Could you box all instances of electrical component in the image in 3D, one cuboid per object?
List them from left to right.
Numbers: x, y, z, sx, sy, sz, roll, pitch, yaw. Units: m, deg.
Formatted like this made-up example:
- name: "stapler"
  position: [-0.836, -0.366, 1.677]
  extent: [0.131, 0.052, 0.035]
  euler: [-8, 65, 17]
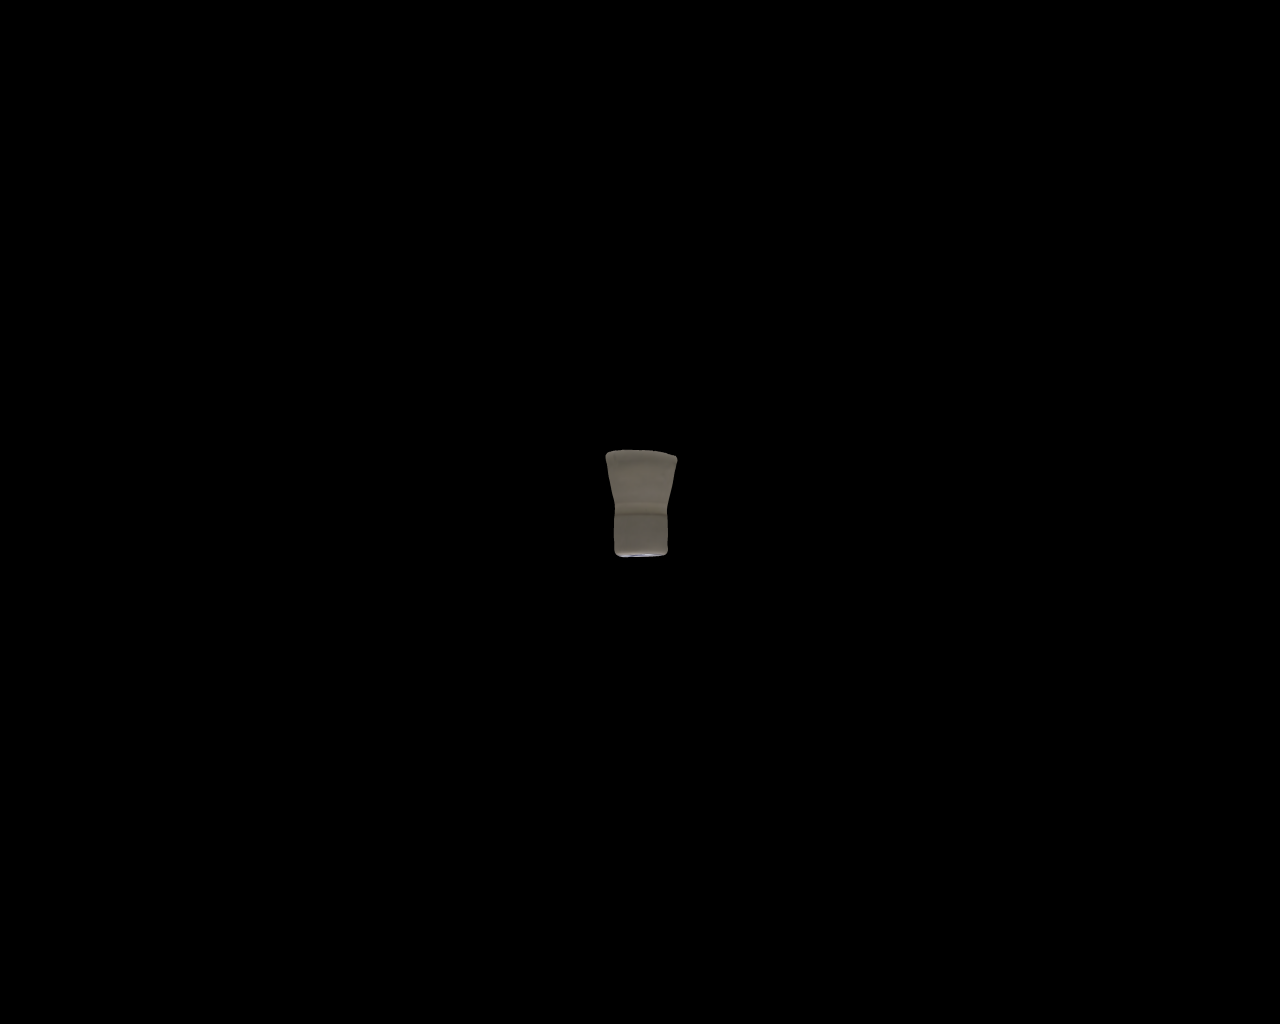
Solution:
- name: "electrical component"
  position: [0.001, -0.003, 0.650]
  extent: [0.044, 0.065, 0.044]
  euler: [0, -6, 0]
